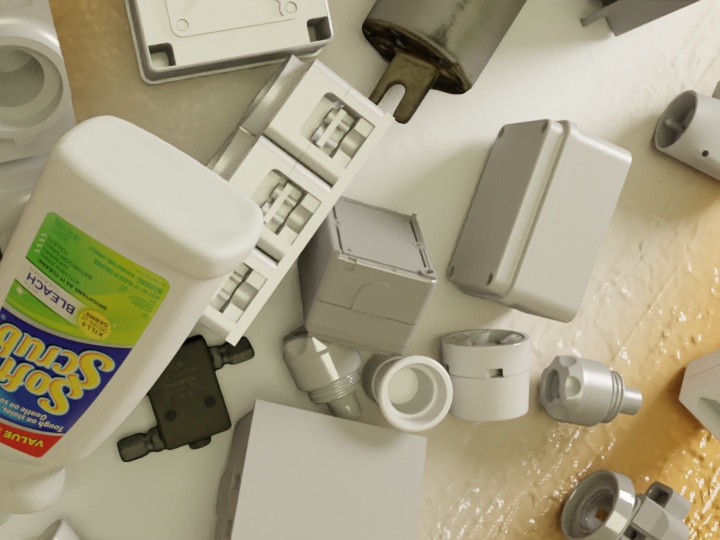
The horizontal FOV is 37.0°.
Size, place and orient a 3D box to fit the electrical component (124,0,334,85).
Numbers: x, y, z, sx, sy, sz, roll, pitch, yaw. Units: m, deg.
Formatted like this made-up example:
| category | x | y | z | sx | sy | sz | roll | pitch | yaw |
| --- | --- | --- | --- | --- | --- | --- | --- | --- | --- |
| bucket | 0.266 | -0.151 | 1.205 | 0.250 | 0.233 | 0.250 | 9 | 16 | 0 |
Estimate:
| category | x | y | z | sx | sy | sz | roll | pitch | yaw |
| --- | --- | --- | --- | --- | --- | --- | --- | --- | --- |
| electrical component | -0.080 | -0.169 | 0.610 | 0.109 | 0.056 | 0.108 | -13 | 96 | -13 |

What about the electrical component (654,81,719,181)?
| category | x | y | z | sx | sy | sz | roll | pitch | yaw |
| --- | --- | --- | --- | --- | --- | --- | --- | --- | --- |
| electrical component | 0.245 | -0.098 | 0.705 | 0.077 | 0.043 | 0.079 | 24 | 87 | -15 |

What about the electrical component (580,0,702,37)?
| category | x | y | z | sx | sy | sz | roll | pitch | yaw |
| --- | --- | --- | --- | --- | --- | --- | --- | --- | --- |
| electrical component | 0.186 | -0.189 | 0.645 | 0.079 | 0.121 | 0.063 | -29 | 97 | -12 |

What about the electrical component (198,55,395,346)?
| category | x | y | z | sx | sy | sz | roll | pitch | yaw |
| --- | --- | --- | --- | --- | --- | --- | --- | --- | --- |
| electrical component | -0.059 | -0.041 | 0.605 | 0.062 | 0.089 | 0.150 | 36 | 84 | -14 |

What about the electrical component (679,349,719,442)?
| category | x | y | z | sx | sy | sz | roll | pitch | yaw |
| --- | --- | --- | --- | --- | --- | --- | --- | --- | --- |
| electrical component | 0.263 | 0.061 | 0.709 | 0.047 | 0.083 | 0.075 | 44 | 44 | -13 |

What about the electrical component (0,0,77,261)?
| category | x | y | z | sx | sy | sz | roll | pitch | yaw |
| --- | --- | --- | --- | --- | --- | --- | --- | --- | --- |
| electrical component | -0.192 | -0.060 | 0.531 | 0.105 | 0.060 | 0.186 | -14 | 136 | -14 |

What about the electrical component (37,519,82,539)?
| category | x | y | z | sx | sy | sz | roll | pitch | yaw |
| --- | --- | --- | --- | --- | --- | --- | --- | --- | --- |
| electrical component | -0.163 | 0.176 | 0.613 | 0.055 | 0.045 | 0.045 | 41 | 83 | -13 |

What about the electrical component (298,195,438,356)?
| category | x | y | z | sx | sy | sz | roll | pitch | yaw |
| --- | --- | --- | --- | --- | --- | --- | --- | --- | --- |
| electrical component | 0.000 | 0.000 | 0.629 | 0.062 | 0.096 | 0.061 | 15 | 117 | -15 |

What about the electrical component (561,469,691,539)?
| category | x | y | z | sx | sy | sz | roll | pitch | yaw |
| --- | --- | --- | --- | --- | --- | --- | --- | --- | --- |
| electrical component | 0.168 | 0.165 | 0.693 | 0.057 | 0.058 | 0.078 | 36 | 84 | -17 |

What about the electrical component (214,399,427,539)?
| category | x | y | z | sx | sy | sz | roll | pitch | yaw |
| --- | --- | --- | --- | --- | --- | --- | --- | --- | --- |
| electrical component | -0.032 | 0.180 | 0.610 | 0.105 | 0.060 | 0.186 | 15 | 67 | -15 |

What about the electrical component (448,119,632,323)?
| category | x | y | z | sx | sy | sz | roll | pitch | yaw |
| --- | --- | --- | --- | --- | --- | --- | --- | --- | --- |
| electrical component | 0.107 | -0.031 | 0.655 | 0.057 | 0.078 | 0.113 | 21 | 88 | -18 |

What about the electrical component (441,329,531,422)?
| category | x | y | z | sx | sy | sz | roll | pitch | yaw |
| --- | --- | --- | --- | --- | --- | --- | --- | --- | --- |
| electrical component | 0.079 | 0.065 | 0.666 | 0.055 | 0.055 | 0.047 | -5 | 98 | -14 |

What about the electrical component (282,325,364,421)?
| category | x | y | z | sx | sy | sz | roll | pitch | yaw |
| --- | --- | --- | --- | --- | --- | --- | --- | --- | --- |
| electrical component | -0.018 | 0.062 | 0.646 | 0.043 | 0.043 | 0.062 | -26 | 100 | -12 |

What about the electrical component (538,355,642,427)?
| category | x | y | z | sx | sy | sz | roll | pitch | yaw |
| --- | --- | --- | --- | --- | --- | --- | --- | --- | --- |
| electrical component | 0.150 | 0.080 | 0.691 | 0.062 | 0.043 | 0.043 | 12 | 90 | -17 |

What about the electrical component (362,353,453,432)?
| category | x | y | z | sx | sy | sz | roll | pitch | yaw |
| --- | --- | --- | --- | --- | --- | --- | --- | --- | --- |
| electrical component | 0.025 | 0.069 | 0.645 | 0.044 | 0.065 | 0.044 | -1 | 93 | -14 |
